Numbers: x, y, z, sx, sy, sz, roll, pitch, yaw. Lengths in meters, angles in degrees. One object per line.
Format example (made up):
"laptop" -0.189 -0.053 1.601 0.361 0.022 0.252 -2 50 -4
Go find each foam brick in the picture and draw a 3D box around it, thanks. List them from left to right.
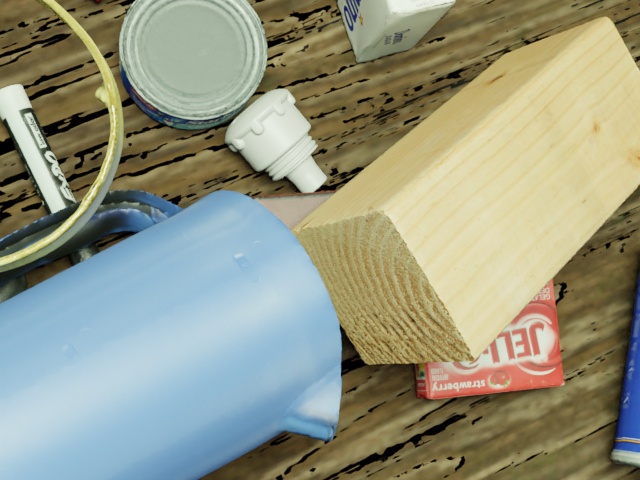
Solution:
"foam brick" -0.004 0.001 0.622 0.078 0.053 0.051 -5 84 -12

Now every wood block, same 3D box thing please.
"wood block" 0.094 -0.029 0.589 0.205 0.091 0.090 -40 106 -31

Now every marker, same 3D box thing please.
"marker" -0.154 -0.031 0.610 0.020 0.020 0.121 -25 89 -14

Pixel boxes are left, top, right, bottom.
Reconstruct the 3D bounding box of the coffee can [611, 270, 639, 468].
"coffee can" 0.236 0.073 0.637 0.102 0.103 0.140 13 80 -10

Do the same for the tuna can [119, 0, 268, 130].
"tuna can" -0.076 -0.109 0.629 0.086 0.034 0.086 2 82 -12

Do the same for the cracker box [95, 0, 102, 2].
"cracker box" -0.181 -0.263 0.607 0.213 0.072 0.164 28 78 -7

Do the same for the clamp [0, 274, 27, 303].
"clamp" -0.241 0.105 0.544 0.164 0.036 0.210 2 65 -9

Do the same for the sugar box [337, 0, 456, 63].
"sugar box" 0.022 -0.203 0.632 0.048 0.093 0.176 -15 86 -12

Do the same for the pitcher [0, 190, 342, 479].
"pitcher" -0.123 0.071 0.518 0.242 0.149 0.145 -26 106 -32

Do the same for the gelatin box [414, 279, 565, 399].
"gelatin box" 0.100 0.056 0.648 0.089 0.030 0.073 -3 84 -12
